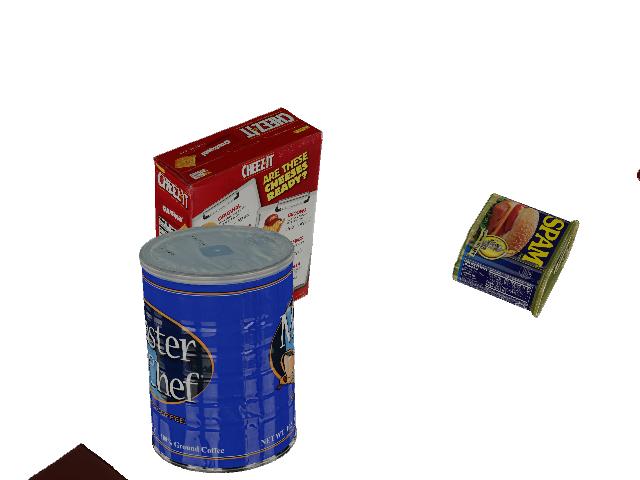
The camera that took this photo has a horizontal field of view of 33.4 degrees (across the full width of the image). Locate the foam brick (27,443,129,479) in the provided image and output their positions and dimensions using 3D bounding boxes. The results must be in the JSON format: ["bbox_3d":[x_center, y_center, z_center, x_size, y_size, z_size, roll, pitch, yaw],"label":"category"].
[{"bbox_3d":[-0.096,0.138,0.461,0.078,0.051,0.052,27,45,34],"label":"foam brick"}]

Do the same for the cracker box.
[{"bbox_3d":[-0.086,-0.010,1.084,0.163,0.214,0.072,-27,47,-35],"label":"cracker box"}]

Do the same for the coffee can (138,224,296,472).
[{"bbox_3d":[-0.068,0.071,0.727,0.103,0.140,0.103,0,18,0],"label":"coffee can"}]

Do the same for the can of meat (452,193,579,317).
[{"bbox_3d":[0.178,0.010,0.976,0.084,0.057,0.102,22,47,18],"label":"can of meat"}]

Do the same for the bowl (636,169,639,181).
[{"bbox_3d":[0.381,-0.033,1.009,0.162,0.055,0.162,-1,20,0],"label":"bowl"}]
